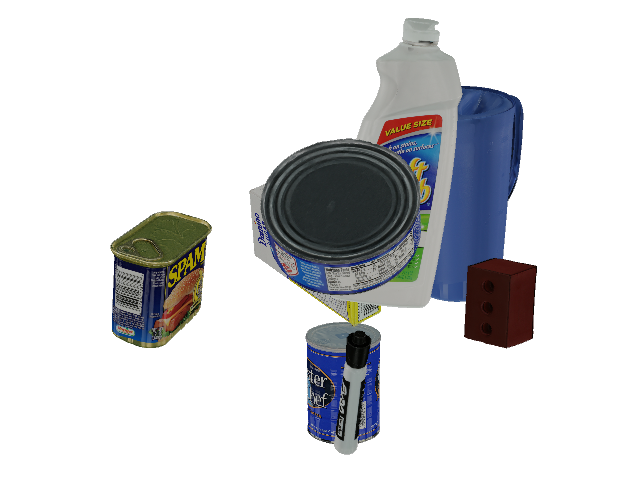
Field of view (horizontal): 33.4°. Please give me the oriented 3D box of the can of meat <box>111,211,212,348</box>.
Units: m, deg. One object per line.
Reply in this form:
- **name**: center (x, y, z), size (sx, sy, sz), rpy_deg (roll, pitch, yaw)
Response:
- **can of meat**: center (-0.138, 0.033, 0.920), size (0.057, 0.084, 0.102), rpy_deg (15, 26, 15)

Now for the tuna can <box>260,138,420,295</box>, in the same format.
- **tuna can**: center (0.012, -0.013, 0.580), size (0.086, 0.086, 0.034), rpy_deg (0, -38, 8)

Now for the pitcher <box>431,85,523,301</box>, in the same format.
- **pitcher**: center (0.171, -0.058, 1.273), size (0.149, 0.243, 0.145), rpy_deg (-1, 25, 5)

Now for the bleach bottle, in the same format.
- **bleach bottle**: center (0.066, -0.069, 0.941), size (0.102, 0.251, 0.068), rpy_deg (7, 19, 3)

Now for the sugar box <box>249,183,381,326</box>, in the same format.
- **sugar box**: center (-0.007, 0.010, 1.159), size (0.048, 0.093, 0.176), rpy_deg (-25, 41, -29)

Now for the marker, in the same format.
- **marker**: center (0.025, 0.117, 0.823), size (0.020, 0.121, 0.020), rpy_deg (3, 37, -3)

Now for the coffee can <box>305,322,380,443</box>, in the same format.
- **coffee can**: center (0.032, 0.195, 1.470), size (0.103, 0.140, 0.103), rpy_deg (-1, 15, 0)

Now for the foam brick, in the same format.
- **foam brick**: center (0.180, 0.062, 1.068), size (0.053, 0.078, 0.051), rpy_deg (12, 18, 40)
